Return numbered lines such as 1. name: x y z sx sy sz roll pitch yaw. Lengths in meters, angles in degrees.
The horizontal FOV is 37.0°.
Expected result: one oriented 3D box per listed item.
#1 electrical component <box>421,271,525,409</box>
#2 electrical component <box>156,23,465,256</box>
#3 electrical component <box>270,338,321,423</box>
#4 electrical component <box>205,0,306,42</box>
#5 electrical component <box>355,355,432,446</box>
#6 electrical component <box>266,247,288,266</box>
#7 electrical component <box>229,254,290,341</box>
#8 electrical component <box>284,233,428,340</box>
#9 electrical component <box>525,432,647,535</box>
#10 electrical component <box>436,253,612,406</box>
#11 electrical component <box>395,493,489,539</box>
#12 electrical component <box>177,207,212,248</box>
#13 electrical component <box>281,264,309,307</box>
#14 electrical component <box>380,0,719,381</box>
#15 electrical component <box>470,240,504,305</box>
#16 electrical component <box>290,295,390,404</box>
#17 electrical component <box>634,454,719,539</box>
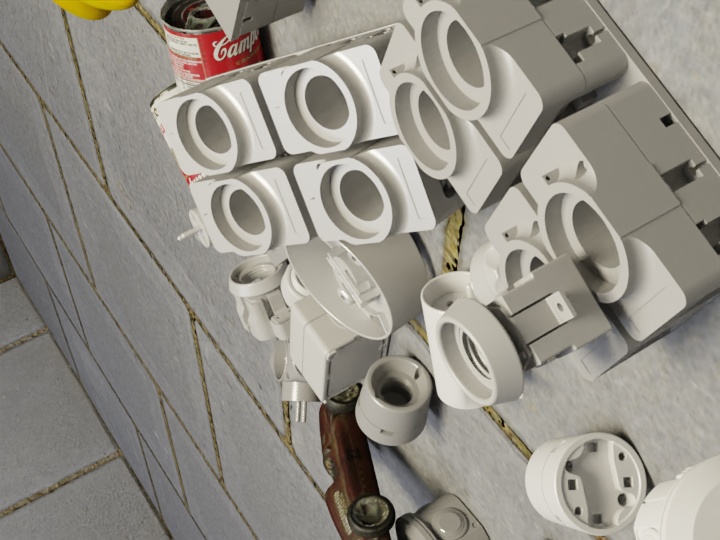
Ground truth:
1. electrical component: 0.074 0.051 0.657 0.079 0.043 0.077 37 147 49
2. electrical component: -0.031 -0.072 0.636 0.186 0.060 0.105 -5 113 43
3. electrical component: -0.053 0.100 0.986 0.077 0.044 0.079 162 112 -69
4. electrical component: -0.083 -0.233 0.658 0.150 0.062 0.089 59 159 10
5. electrical component: 0.026 0.097 0.809 0.055 0.055 0.047 52 153 27
6. electrical component: -0.066 -0.054 0.839 0.089 0.056 0.050 62 159 1
7. electrical component: -0.085 0.022 0.976 0.078 0.058 0.057 31 146 54
8. electrical component: 0.000 0.000 0.738 0.099 0.064 0.099 49 155 32
9. electrical component: 0.125 0.119 0.606 0.055 0.055 0.047 63 163 1
10. electrical component: 0.066 0.026 0.453 0.048 0.055 0.066 60 159 7
11. electrical component: 0.068 0.225 0.869 0.080 0.051 0.080 49 155 32
12. electrical component: -0.128 -0.045 0.966 0.047 0.077 0.066 64 159 -4
13. electrical component: -0.039 0.007 0.869 0.043 0.043 0.062 58 158 13
14. electrical component: 0.085 -0.052 0.484 0.186 0.060 0.105 57 158 14
15. electrical component: 0.080 0.002 0.585 0.043 0.043 0.062 62 161 3
16. electrical component: -0.019 0.055 0.851 0.061 0.062 0.096 52 157 26
17. electrical component: 0.166 0.123 0.480 0.080 0.080 0.051 59 164 10
